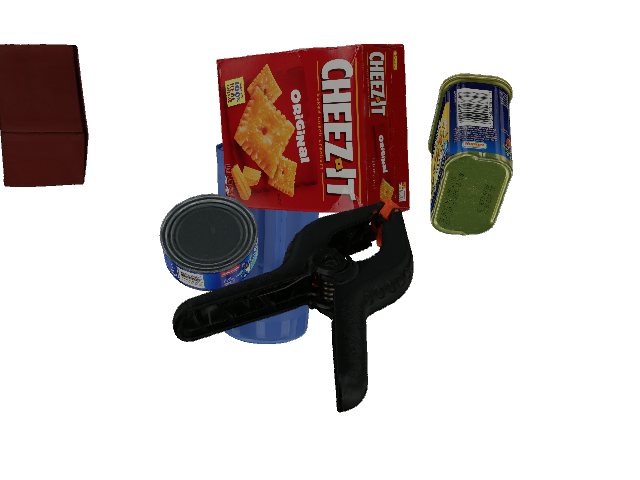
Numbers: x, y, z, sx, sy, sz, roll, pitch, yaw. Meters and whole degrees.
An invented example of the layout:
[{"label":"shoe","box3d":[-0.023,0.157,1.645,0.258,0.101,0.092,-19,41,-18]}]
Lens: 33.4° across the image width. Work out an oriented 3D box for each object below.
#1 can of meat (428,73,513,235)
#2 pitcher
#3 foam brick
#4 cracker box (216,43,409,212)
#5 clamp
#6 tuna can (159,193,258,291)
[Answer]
[{"label":"can of meat","box3d":[0.117,-0.065,0.838,0.057,0.084,0.102,6,-36,0]},{"label":"pitcher","box3d":[-0.064,0.001,1.305,0.145,0.243,0.148,12,16,37]},{"label":"foam brick","box3d":[-0.177,-0.079,0.676,0.051,0.078,0.053,-3,-36,-17]},{"label":"cracker box","box3d":[-0.013,-0.112,1.092,0.071,0.164,0.214,-10,10,-43]},{"label":"clamp","box3d":[0.011,0.033,0.630,0.120,0.039,0.171,32,48,25]},{"label":"tuna can","box3d":[-0.097,0.002,0.944,0.086,0.086,0.034,0,-37,0]}]
